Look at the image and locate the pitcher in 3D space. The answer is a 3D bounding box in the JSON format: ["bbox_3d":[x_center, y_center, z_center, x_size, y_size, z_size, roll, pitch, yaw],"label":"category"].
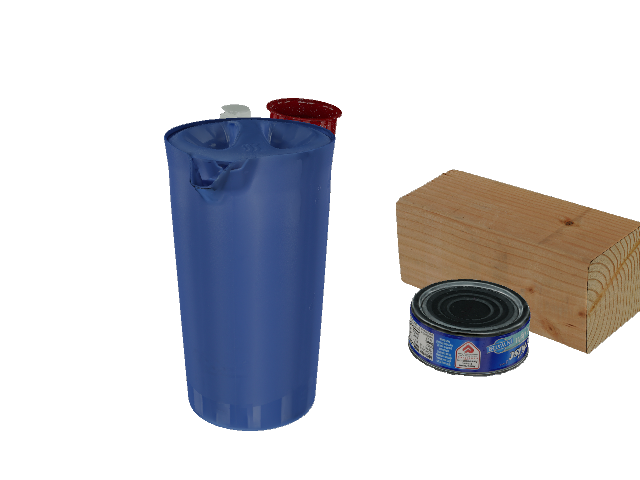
[{"bbox_3d":[-0.052,0.022,0.877,0.149,0.243,0.145,-8,21,-23],"label":"pitcher"}]

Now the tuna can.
[{"bbox_3d":[0.105,0.060,0.756,0.086,0.034,0.086,0,25,0],"label":"tuna can"}]

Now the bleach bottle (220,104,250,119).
[{"bbox_3d":[-0.084,-0.015,1.118,0.103,0.251,0.068,13,23,25],"label":"bleach bottle"}]

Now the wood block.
[{"bbox_3d":[0.176,0.012,0.962,0.090,0.090,0.206,-29,35,-36],"label":"wood block"}]

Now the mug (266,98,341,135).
[{"bbox_3d":[-0.018,-0.128,1.331,0.093,0.081,0.117,16,24,22],"label":"mug"}]
